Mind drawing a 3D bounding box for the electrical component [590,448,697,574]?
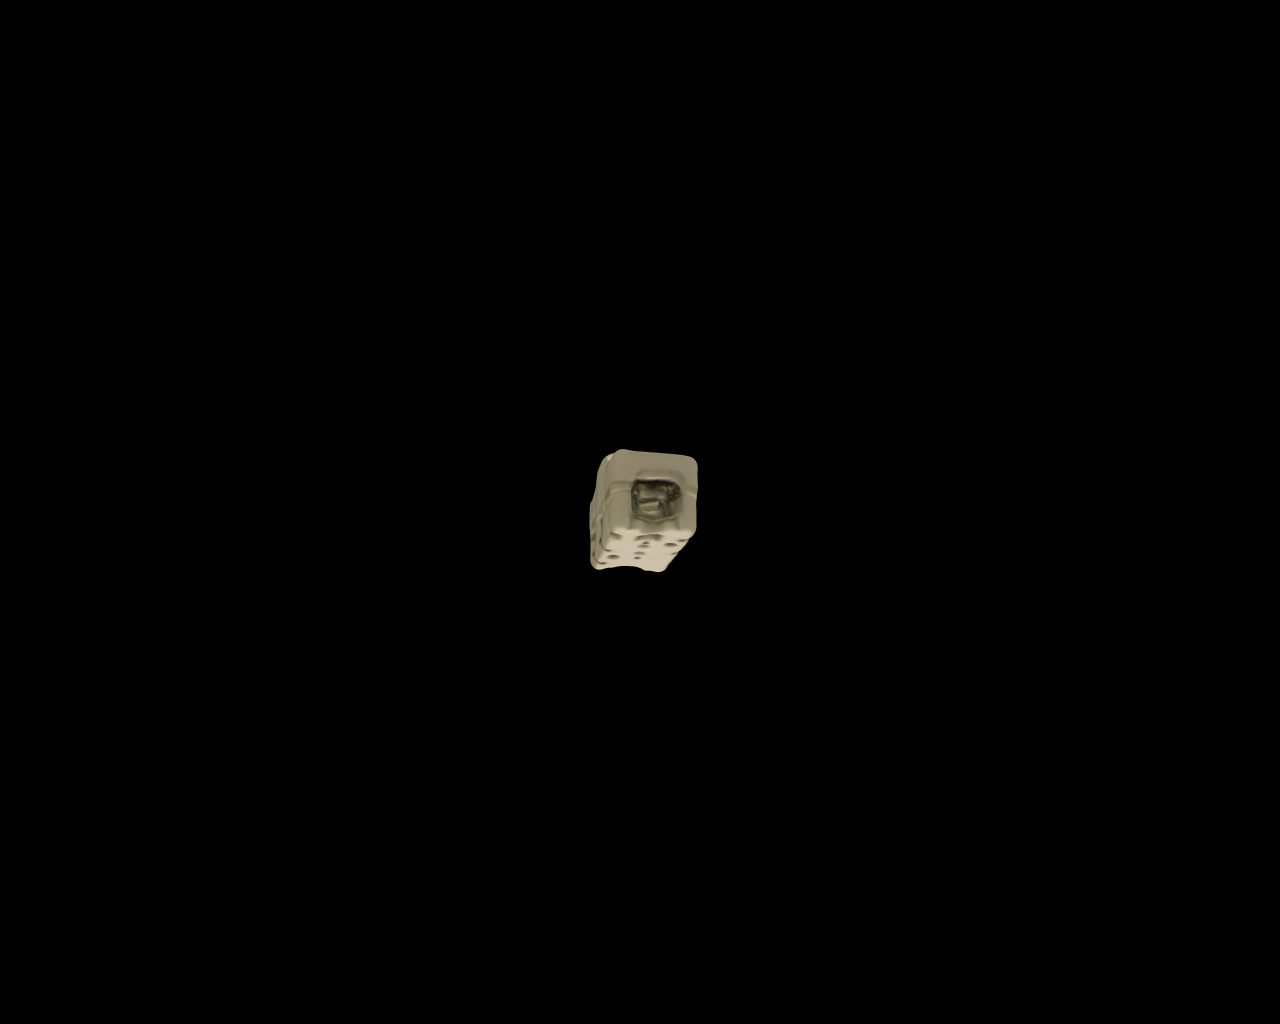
[{"bbox_3d":[0.001,-0.003,0.650,0.050,0.056,0.089,4,-20,-11],"label":"electrical component"}]
